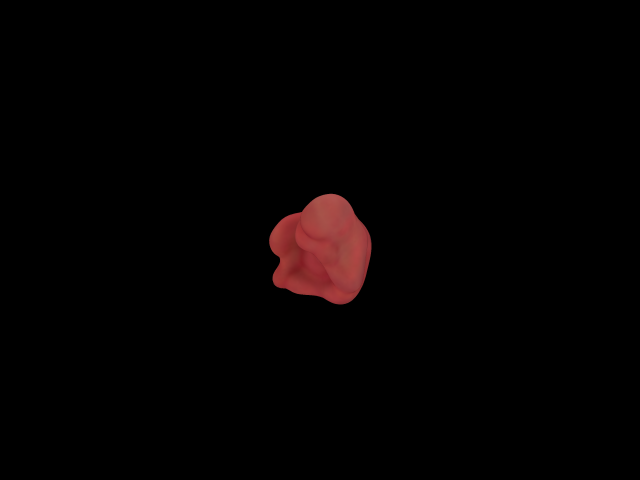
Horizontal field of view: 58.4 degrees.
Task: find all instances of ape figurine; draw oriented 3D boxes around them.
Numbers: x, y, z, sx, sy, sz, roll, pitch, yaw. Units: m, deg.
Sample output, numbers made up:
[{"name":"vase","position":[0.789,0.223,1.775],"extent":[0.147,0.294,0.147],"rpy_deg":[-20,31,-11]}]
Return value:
[{"name":"ape figurine","position":[0.004,0.001,0.400],"extent":[0.076,0.092,0.077],"rpy_deg":[-26,60,-16]}]
